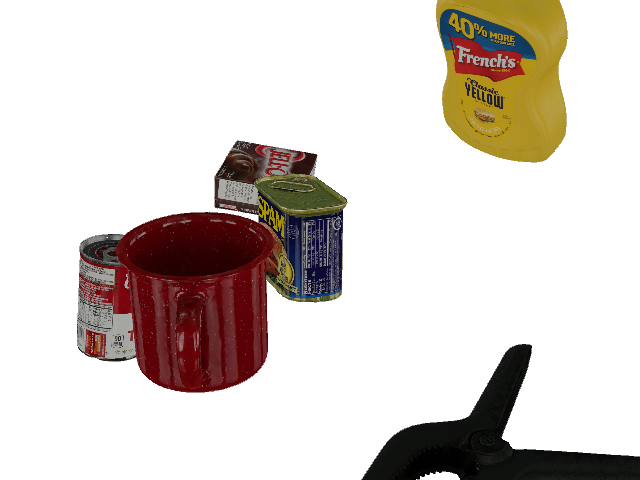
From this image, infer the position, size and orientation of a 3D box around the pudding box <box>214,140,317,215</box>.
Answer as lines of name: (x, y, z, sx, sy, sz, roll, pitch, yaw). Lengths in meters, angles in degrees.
pudding box: (-0.056, -0.063, 1.107, 0.090, 0.039, 0.113, 9, 28, 4)

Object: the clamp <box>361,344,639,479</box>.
clamp: (0.106, 0.136, 0.693, 0.209, 0.036, 0.165, -13, 31, -19)

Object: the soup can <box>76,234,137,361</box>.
soup can: (-0.193, 0.054, 0.999, 0.068, 0.102, 0.068, 6, 21, -3)

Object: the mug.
mug: (-0.072, 0.043, 0.635, 0.093, 0.081, 0.117, -2, 25, -3)

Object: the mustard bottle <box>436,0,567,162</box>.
mustard bottle: (0.130, -0.144, 0.770, 0.096, 0.058, 0.191, 28, -28, 29)

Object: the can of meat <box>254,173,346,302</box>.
can of meat: (-0.018, -0.003, 0.907, 0.057, 0.084, 0.102, -7, 21, -20)
